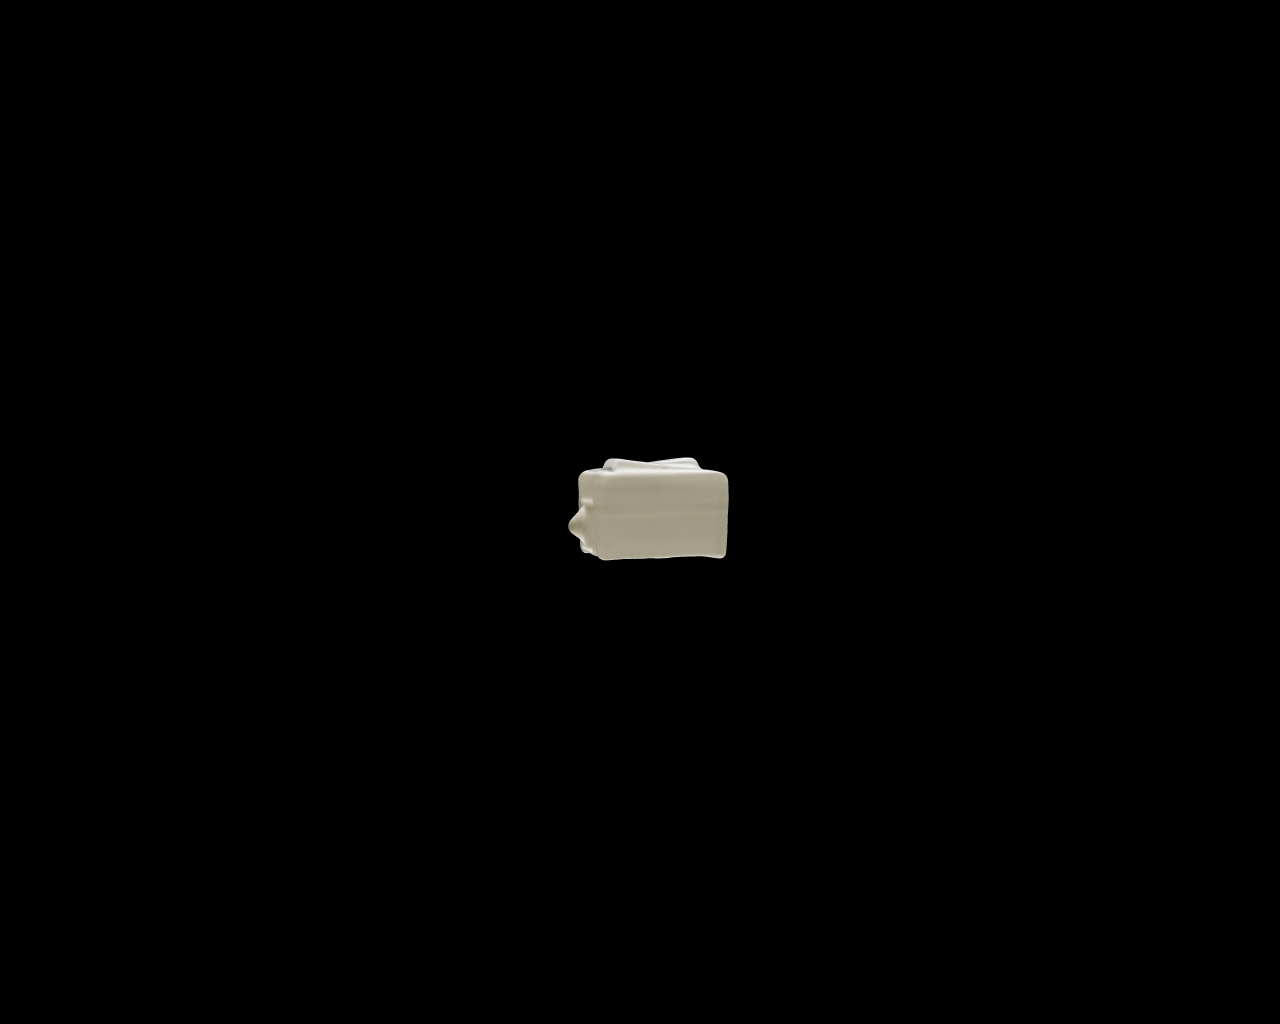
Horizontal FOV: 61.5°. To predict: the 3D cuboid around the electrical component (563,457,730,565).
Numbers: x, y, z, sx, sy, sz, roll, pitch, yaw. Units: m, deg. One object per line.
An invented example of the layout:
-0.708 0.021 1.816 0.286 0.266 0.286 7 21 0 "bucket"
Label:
0.001 -0.003 0.650 0.096 0.061 0.062 -1 4 -15 "electrical component"
